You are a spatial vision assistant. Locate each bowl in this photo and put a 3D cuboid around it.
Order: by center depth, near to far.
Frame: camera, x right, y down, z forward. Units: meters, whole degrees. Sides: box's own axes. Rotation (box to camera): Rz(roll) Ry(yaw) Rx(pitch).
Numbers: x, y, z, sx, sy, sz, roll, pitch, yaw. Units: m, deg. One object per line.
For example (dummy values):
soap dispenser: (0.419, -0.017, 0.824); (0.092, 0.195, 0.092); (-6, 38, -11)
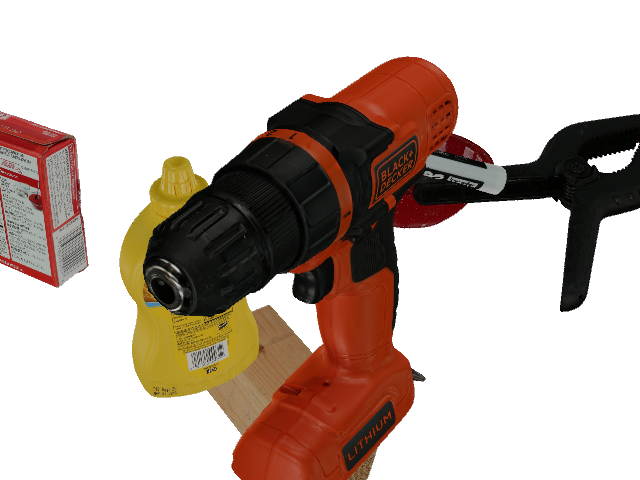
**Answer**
bowl: (0.078, -0.056, 0.994); (0.162, 0.055, 0.162); (3, 27, -2)

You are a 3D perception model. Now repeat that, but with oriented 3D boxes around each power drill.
power drill: (-0.004, 0.030, 0.470); (0.057, 0.188, 0.184); (25, 42, 27)

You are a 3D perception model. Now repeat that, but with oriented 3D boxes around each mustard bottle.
mustard bottle: (-0.096, 0.024, 0.774); (0.096, 0.192, 0.058); (-17, 41, -21)

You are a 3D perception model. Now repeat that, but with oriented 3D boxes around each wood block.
wood block: (-0.037, 0.178, 1.157); (0.090, 0.090, 0.206); (-21, 50, -31)

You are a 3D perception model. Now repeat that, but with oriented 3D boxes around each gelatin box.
gelatin box: (-0.171, -0.026, 0.604); (0.073, 0.089, 0.030); (19, 36, 25)

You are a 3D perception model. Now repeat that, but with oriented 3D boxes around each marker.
marker: (0.062, -0.051, 0.673); (0.121, 0.020, 0.020); (13, -5, -22)

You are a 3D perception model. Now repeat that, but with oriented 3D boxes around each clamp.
clamp: (0.200, -0.035, 0.823); (0.209, 0.036, 0.165); (-26, 51, -20)
